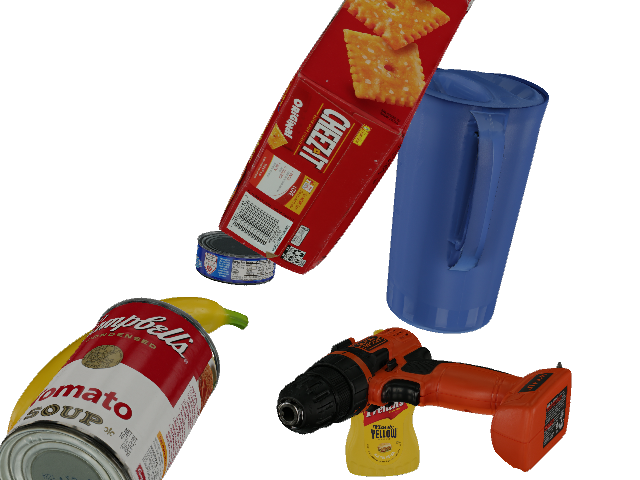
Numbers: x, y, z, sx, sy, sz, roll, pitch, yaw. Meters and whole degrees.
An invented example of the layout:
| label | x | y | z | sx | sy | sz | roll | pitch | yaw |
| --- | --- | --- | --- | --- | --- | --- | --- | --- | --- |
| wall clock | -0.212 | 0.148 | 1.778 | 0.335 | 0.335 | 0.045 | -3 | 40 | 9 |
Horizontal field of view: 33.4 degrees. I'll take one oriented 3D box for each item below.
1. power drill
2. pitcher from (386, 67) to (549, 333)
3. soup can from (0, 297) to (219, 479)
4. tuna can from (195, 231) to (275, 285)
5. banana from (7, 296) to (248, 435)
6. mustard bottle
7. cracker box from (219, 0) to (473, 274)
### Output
| label | x | y | z | sx | sy | sz | roll | pitch | yaw |
| --- | --- | --- | --- | --- | --- | --- | --- | --- | --- |
| power drill | 0.082 | 0.119 | 0.809 | 0.188 | 0.057 | 0.184 | 11 | 18 | 30 |
| pitcher | 0.131 | -0.033 | 1.011 | 0.145 | 0.243 | 0.148 | 24 | 29 | 35 |
| soup can | -0.096 | 0.082 | 0.495 | 0.069 | 0.068 | 0.102 | 0 | 28 | 18 |
| tuna can | -0.089 | 0.018 | 1.126 | 0.086 | 0.034 | 0.086 | 7 | 16 | -2 |
| banana | -0.149 | 0.089 | 0.773 | 0.198 | 0.069 | 0.037 | -26 | 39 | -2 |
| mustard bottle | 0.079 | 0.208 | 1.384 | 0.096 | 0.192 | 0.058 | -2 | 14 | -2 |
| cracker box | 0.031 | -0.103 | 0.663 | 0.072 | 0.213 | 0.164 | 31 | -36 | -2 |
